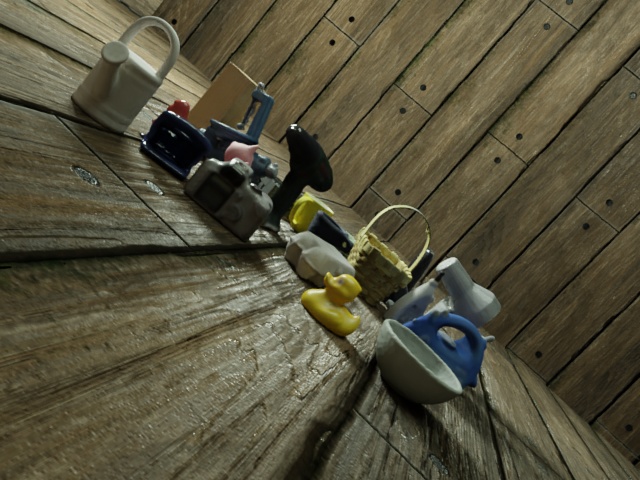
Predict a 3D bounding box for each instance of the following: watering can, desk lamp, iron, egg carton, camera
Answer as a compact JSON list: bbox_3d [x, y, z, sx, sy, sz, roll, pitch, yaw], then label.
[{"bbox_3d":[-0.310,-0.280,0.947,0.101,0.194,0.172,38,9,-23],"label":"watering can"},{"bbox_3d":[0.306,0.162,1.412,0.203,0.213,0.118,41,8,-7],"label":"desk lamp"},{"bbox_3d":[0.264,0.212,1.218,0.259,0.141,0.118,36,10,-33],"label":"iron"},{"bbox_3d":[0.001,0.046,1.124,0.151,0.069,0.107,31,13,-50],"label":"egg carton"},{"bbox_3d":[-0.148,-0.088,1.020,0.143,0.100,0.137,41,9,-7],"label":"camera"}]

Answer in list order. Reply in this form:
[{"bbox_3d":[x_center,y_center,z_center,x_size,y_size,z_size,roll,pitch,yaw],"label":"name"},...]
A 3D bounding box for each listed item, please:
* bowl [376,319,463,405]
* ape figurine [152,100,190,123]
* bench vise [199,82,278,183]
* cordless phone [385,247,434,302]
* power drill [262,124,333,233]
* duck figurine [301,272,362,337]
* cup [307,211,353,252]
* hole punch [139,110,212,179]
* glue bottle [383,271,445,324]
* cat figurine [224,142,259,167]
[{"bbox_3d":[0.146,0.210,0.929,0.168,0.074,0.167,41,9,-7],"label":"bowl"},{"bbox_3d":[-0.300,-0.247,1.169,0.076,0.092,0.078,44,9,15],"label":"ape figurine"},{"bbox_3d":[-0.158,-0.237,1.320,0.207,0.219,0.121,41,8,-5],"label":"bench vise"},{"bbox_3d":[0.225,0.082,1.546,0.094,0.185,0.147,36,10,-33],"label":"cordless phone"},{"bbox_3d":[-0.064,-0.121,1.200,0.075,0.208,0.230,45,9,24],"label":"power drill"},{"bbox_3d":[0.032,0.099,0.940,0.104,0.086,0.077,41,8,-1],"label":"duck figurine"},{"bbox_3d":[0.012,0.005,1.289,0.117,0.095,0.092,45,9,23],"label":"cup"},{"bbox_3d":[-0.257,-0.179,1.024,0.109,0.091,0.101,38,9,-23],"label":"hole punch"},{"bbox_3d":[0.227,0.137,1.320,0.078,0.173,0.037,35,10,-36],"label":"glue bottle"},{"bbox_3d":[-0.173,-0.157,1.194,0.067,0.117,0.127,38,9,-24],"label":"cat figurine"}]
